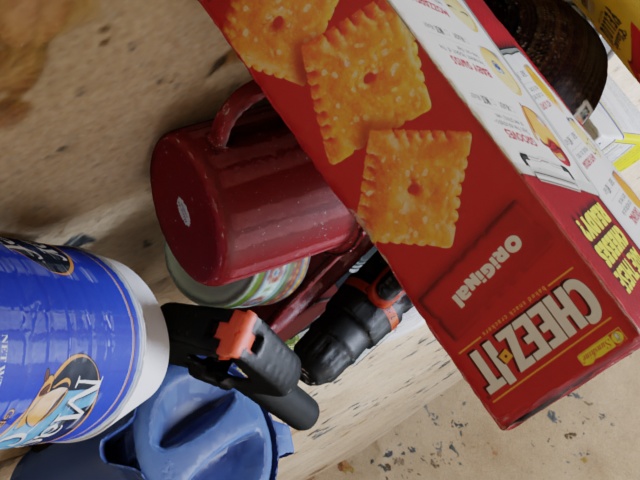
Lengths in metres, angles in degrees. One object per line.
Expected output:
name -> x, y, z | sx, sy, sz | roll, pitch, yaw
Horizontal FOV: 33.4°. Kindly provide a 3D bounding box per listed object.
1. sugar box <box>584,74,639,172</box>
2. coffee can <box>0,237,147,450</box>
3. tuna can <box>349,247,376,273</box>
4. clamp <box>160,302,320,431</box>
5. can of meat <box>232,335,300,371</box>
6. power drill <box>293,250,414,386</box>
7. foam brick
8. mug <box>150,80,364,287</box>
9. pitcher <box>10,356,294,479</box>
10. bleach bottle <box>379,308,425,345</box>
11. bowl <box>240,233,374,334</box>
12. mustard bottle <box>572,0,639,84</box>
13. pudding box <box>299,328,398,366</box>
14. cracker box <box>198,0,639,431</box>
sugar box -> 0.182, -0.095, 0.767 | 0.048, 0.093, 0.175 | -42, 163, 27
coffee can -> -0.158, 0.048, 0.493 | 0.103, 0.103, 0.140 | -36, 165, 12
tuna can -> 0.051, -0.010, 0.889 | 0.086, 0.034, 0.086 | -30, 165, -9
clamp -> -0.053, 0.077, 0.665 | 0.036, 0.164, 0.210 | -68, -169, -16
can of meat -> -0.077, 0.099, 0.934 | 0.084, 0.057, 0.102 | -40, 164, 22
power drill -> 0.061, 0.020, 0.747 | 0.184, 0.057, 0.188 | -47, 179, -22
foam brick -> -0.031, 0.049, 0.873 | 0.078, 0.051, 0.052 | -39, 165, 25
mug -> -0.032, -0.033, 0.539 | 0.081, 0.093, 0.117 | -19, 144, -29
pitcher -> -0.147, 0.192, 0.881 | 0.243, 0.149, 0.144 | -29, -159, 43
bleach bottle -> 0.110, 0.016, 1.044 | 0.102, 0.068, 0.251 | -23, 161, -32
bowl -> -0.005, 0.001, 0.722 | 0.162, 0.055, 0.162 | -43, 175, -5
mustard bottle -> 0.196, -0.101, 0.571 | 0.058, 0.192, 0.096 | -33, 166, -1
pudding box -> 0.005, 0.087, 1.032 | 0.113, 0.039, 0.090 | 7, 148, -27
cracker box -> 0.064, -0.036, 0.459 | 0.072, 0.214, 0.164 | -41, 164, 24
